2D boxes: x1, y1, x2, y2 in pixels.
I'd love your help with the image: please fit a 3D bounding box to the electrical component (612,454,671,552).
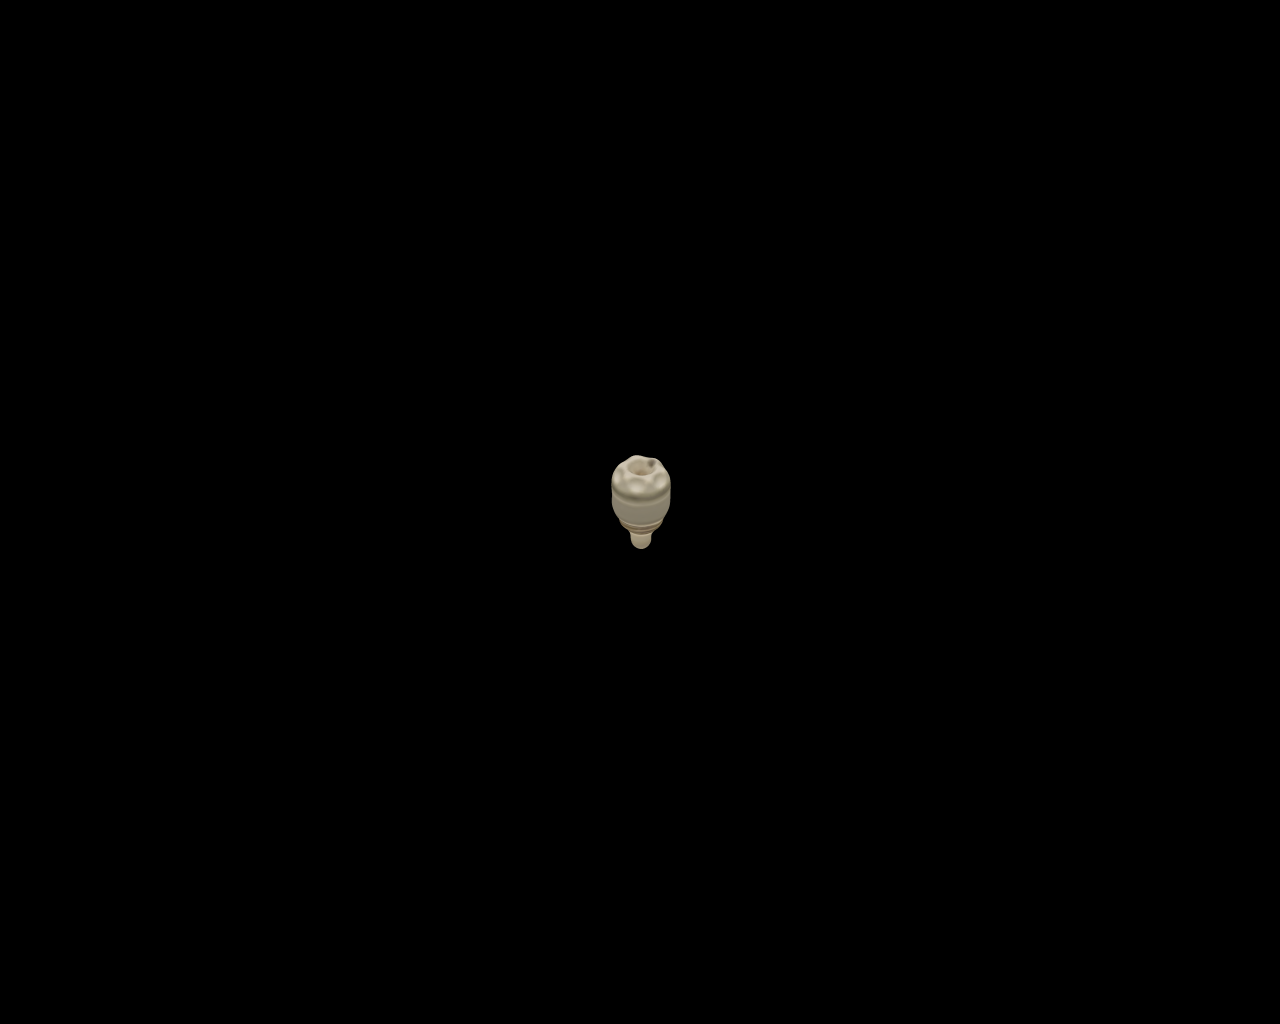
[{"bbox_3d":[0.001,-0.003,0.650,0.035,0.061,0.035,0,37,0],"label":"electrical component"}]
